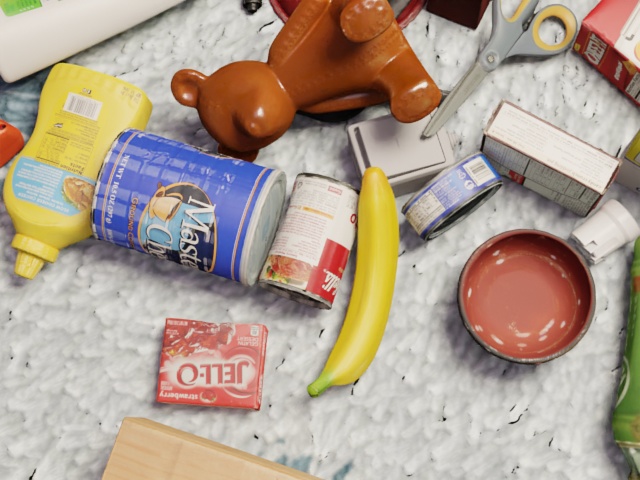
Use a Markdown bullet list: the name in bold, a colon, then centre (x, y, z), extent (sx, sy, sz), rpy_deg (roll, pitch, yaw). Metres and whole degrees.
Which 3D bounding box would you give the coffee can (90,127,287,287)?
- **coffee can**: centre (-0.110, -0.029, 0.912), extent (0.140, 0.103, 0.103), rpy_deg (17, 80, 7)

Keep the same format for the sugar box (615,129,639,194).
- **sugar box**: centre (0.299, -0.068, 0.855), extent (0.093, 0.176, 0.048), rpy_deg (31, 83, 9)

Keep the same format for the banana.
- **banana**: centre (0.039, 0.039, 0.901), extent (0.037, 0.069, 0.198), rpy_deg (13, 90, 26)

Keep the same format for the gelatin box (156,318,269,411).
- **gelatin box**: centre (-0.092, 0.107, 0.919), extent (0.089, 0.030, 0.073), rpy_deg (4, 79, 5)

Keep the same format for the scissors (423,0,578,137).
- **scissors**: centre (0.166, -0.154, 0.938), extent (0.096, 0.016, 0.201), rpy_deg (29, 73, -15)

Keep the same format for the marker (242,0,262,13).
- **marker**: centre (-0.063, -0.271, 1.003), extent (0.020, 0.020, 0.121), rpy_deg (-2, 78, 3)

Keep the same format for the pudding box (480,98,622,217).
- **pudding box**: centre (0.192, -0.068, 0.906), extent (0.113, 0.090, 0.039), rpy_deg (28, 82, 9)

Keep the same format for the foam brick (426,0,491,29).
- **foam brick**: centre (0.130, -0.233, 0.952), extent (0.053, 0.078, 0.051), rpy_deg (25, 79, 7)

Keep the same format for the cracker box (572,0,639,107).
- **cracker box**: centre (0.355, -0.164, 0.926), extent (0.214, 0.072, 0.164), rpy_deg (44, 83, 12)

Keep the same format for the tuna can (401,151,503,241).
- **tuna can**: centre (0.113, -0.036, 0.908), extent (0.086, 0.086, 0.034), rpy_deg (-35, 80, -4)

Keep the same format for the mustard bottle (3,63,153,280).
- **mustard bottle**: centre (-0.226, -0.056, 0.948), extent (0.096, 0.058, 0.191), rpy_deg (19, 80, 9)

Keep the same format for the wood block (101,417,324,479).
- **wood block**: centre (-0.069, 0.218, 0.865), extent (0.206, 0.090, 0.091), rpy_deg (18, 81, 7)

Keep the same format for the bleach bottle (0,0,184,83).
- **bleach bottle**: centre (-0.188, -0.232, 0.974), extent (0.250, 0.068, 0.103), rpy_deg (-25, 46, -6)

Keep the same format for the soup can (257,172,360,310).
- **soup can**: centre (-0.006, 0.001, 0.917), extent (0.068, 0.068, 0.102), rpy_deg (18, 79, 7)

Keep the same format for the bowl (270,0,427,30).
- **bowl**: centre (0.025, -0.260, 0.976), extent (0.162, 0.055, 0.162), rpy_deg (-1, 79, 4)

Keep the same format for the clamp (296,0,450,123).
- **clamp**: centre (0.035, -0.163, 0.949), extent (0.171, 0.039, 0.120), rpy_deg (-10, 96, 2)

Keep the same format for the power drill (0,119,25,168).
- **power drill**: centre (-0.358, -0.135, 0.977), extent (0.184, 0.057, 0.188), rpy_deg (-43, 77, -5)
